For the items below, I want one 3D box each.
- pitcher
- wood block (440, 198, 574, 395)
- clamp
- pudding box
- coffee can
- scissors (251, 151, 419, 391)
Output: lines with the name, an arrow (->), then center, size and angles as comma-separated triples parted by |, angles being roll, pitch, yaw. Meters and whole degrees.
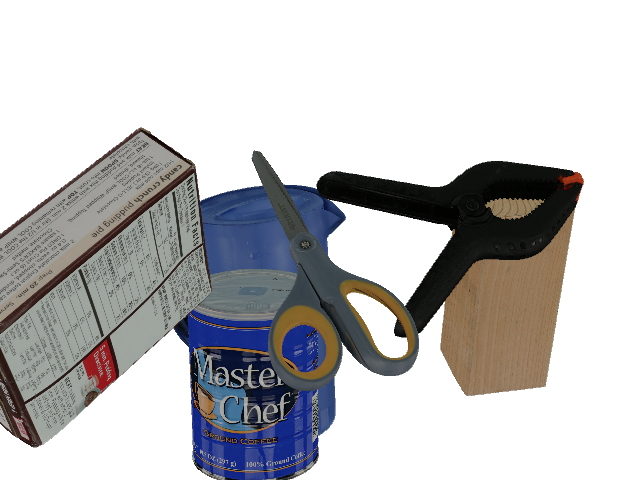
pitcher -> -0.060, 0.073, 1.048 | 0.144, 0.243, 0.149 | -18, 21, -35
wood block -> 0.182, 0.043, 1.069 | 0.090, 0.206, 0.090 | -5, 30, -11
clamp -> 0.117, -0.007, 0.844 | 0.209, 0.164, 0.036 | -11, -37, -11
pudding box -> -0.097, 0.020, 0.445 | 0.039, 0.090, 0.113 | 31, 58, 23
coffee can -> -0.052, 0.104, 0.835 | 0.103, 0.140, 0.103 | 0, 17, 0
scissors -> -0.021, 0.019, 0.663 | 0.096, 0.016, 0.202 | -30, 54, -23
